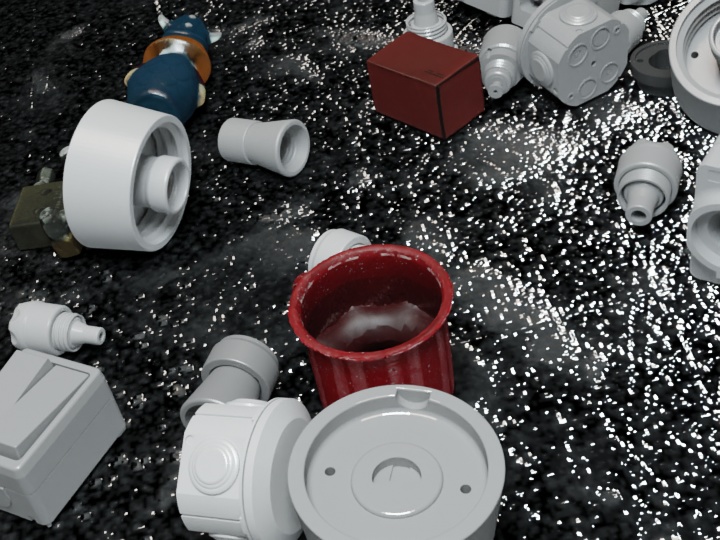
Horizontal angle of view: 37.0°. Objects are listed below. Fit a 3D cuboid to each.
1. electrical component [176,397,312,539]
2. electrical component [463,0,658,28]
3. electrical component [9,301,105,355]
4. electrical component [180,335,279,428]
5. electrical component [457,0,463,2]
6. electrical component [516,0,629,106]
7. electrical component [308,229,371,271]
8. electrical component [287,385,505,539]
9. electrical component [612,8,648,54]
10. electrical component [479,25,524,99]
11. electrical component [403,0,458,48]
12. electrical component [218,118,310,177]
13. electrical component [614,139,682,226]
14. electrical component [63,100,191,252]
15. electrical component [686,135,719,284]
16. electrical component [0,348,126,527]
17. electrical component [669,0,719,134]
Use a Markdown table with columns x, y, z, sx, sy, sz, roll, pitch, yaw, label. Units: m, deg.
| x | y | z | sx | sy | sz | roll | pitch | yaw | label |
| --- | --- | --- | --- | --- | --- | --- | --- | --- | --- |
| -0.057 | 0.107 | 0.572 | 0.051 | 0.080 | 0.080 | 1 | 42 | 21 | electrical component |
| 0.189 | -0.263 | 0.929 | 0.186 | 0.060 | 0.105 | -30 | 47 | -32 | electrical component |
| -0.199 | 0.040 | 0.713 | 0.061 | 0.035 | 0.035 | 7 | 44 | 15 | electrical component |
| -0.076 | 0.072 | 0.641 | 0.045 | 0.045 | 0.055 | 5 | 43 | 18 | electrical component |
| 0.112 | -0.286 | 0.968 | 0.064 | 0.099 | 0.099 | 17 | 48 | 37 | electrical component |
| 0.166 | -0.172 | 0.837 | 0.080 | 0.080 | 0.051 | -26 | 48 | -16 | electrical component |
| 0.000 | 0.000 | 0.705 | 0.055 | 0.045 | 0.045 | 20 | 50 | 31 | electrical component |
| 0.020 | 0.119 | 0.552 | 0.108 | 0.060 | 0.108 | -4 | 42 | 3 | electrical component |
| 0.219 | -0.199 | 0.890 | 0.035 | 0.035 | 0.061 | 23 | 49 | 33 | electrical component |
| 0.115 | -0.166 | 0.870 | 0.040 | 0.040 | 0.078 | 3 | 43 | 15 | electrical component |
| 0.057 | -0.200 | 0.905 | 0.048 | 0.062 | 0.048 | -6 | 41 | 6 | electrical component |
| -0.078 | -0.098 | 0.838 | 0.065 | 0.044 | 0.044 | 12 | 46 | 31 | electrical component |
| 0.193 | -0.056 | 0.727 | 0.043 | 0.043 | 0.062 | 7 | 45 | 20 | electrical component |
| -0.158 | -0.064 | 0.770 | 0.060 | 0.108 | 0.108 | 10 | 45 | 14 | electrical component |
| 0.234 | -0.034 | 0.657 | 0.050 | 0.089 | 0.055 | 18 | 49 | 29 | electrical component |
| -0.188 | 0.089 | 0.634 | 0.062 | 0.061 | 0.096 | 12 | 46 | 24 | electrical component |
| 0.274 | -0.156 | 0.770 | 0.108 | 0.060 | 0.108 | -7 | 74 | 23 | electrical component |
